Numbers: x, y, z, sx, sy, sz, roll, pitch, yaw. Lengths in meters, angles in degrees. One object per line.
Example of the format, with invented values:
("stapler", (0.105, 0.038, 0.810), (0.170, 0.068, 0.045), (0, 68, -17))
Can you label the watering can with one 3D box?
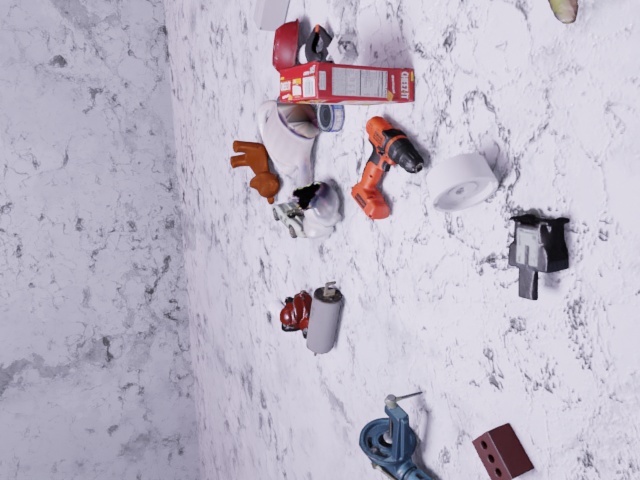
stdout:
("watering can", (-0.066, -0.248, 1.384), (0.351, 0.105, 0.220), (59, 146, 16))

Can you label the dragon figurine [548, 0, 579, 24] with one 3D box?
("dragon figurine", (0.297, -0.486, 0.611), (0.238, 0.122, 0.416), (-43, 59, 48))

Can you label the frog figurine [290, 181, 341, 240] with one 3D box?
("frog figurine", (0.004, -0.066, 1.308), (0.138, 0.124, 0.156), (25, 156, 49))
